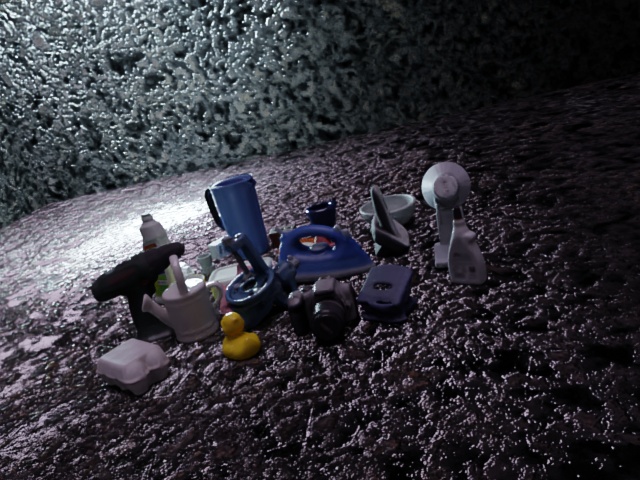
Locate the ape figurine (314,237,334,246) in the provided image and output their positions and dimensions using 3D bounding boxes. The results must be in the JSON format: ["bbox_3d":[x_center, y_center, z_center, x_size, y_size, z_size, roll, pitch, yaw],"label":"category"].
[{"bbox_3d":[0.014,0.006,1.553,0.076,0.092,0.077,-20,20,-16],"label":"ape figurine"}]

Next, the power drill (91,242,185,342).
[{"bbox_3d":[-0.399,0.126,1.337,0.229,0.209,0.075,-17,19,-6],"label":"power drill"}]

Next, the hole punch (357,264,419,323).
[{"bbox_3d":[0.138,0.109,1.173,0.108,0.091,0.101,1,24,37],"label":"hole punch"}]

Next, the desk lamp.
[{"bbox_3d":[0.310,-0.070,1.364,0.117,0.214,0.203,-10,20,13],"label":"desk lamp"}]

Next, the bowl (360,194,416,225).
[{"bbox_3d":[0.202,-0.072,1.663,0.167,0.075,0.167,-13,19,5],"label":"bowl"}]

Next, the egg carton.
[{"bbox_3d":[-0.379,0.257,1.167,0.149,0.069,0.107,2,25,39],"label":"egg carton"}]

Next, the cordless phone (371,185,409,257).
[{"bbox_3d":[0.172,-0.065,1.493,0.094,0.185,0.147,-12,19,8],"label":"cordless phone"}]

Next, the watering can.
[{"bbox_3d":[-0.309,0.128,1.286,0.173,0.194,0.100,-27,23,-32],"label":"watering can"}]

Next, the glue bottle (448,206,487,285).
[{"bbox_3d":[0.301,0.010,1.205,0.077,0.173,0.037,2,25,40],"label":"glue bottle"}]

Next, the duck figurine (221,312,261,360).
[{"bbox_3d":[-0.170,0.191,1.174,0.078,0.086,0.104,-26,22,-30],"label":"duck figurine"}]

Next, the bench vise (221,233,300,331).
[{"bbox_3d":[-0.144,0.069,1.292,0.121,0.220,0.208,-3,22,30],"label":"bench vise"}]

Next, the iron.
[{"bbox_3d":[0.005,0.020,1.443,0.257,0.141,0.119,-7,20,21],"label":"iron"}]

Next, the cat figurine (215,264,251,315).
[{"bbox_3d":[-0.189,0.107,1.375,0.127,0.118,0.067,-14,19,2],"label":"cat figurine"}]

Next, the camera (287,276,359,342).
[{"bbox_3d":[0.000,0.142,1.164,0.143,0.101,0.137,-12,19,9],"label":"camera"}]

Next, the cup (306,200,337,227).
[{"bbox_3d":[0.018,-0.065,1.746,0.091,0.095,0.118,3,26,41],"label":"cup"}]
